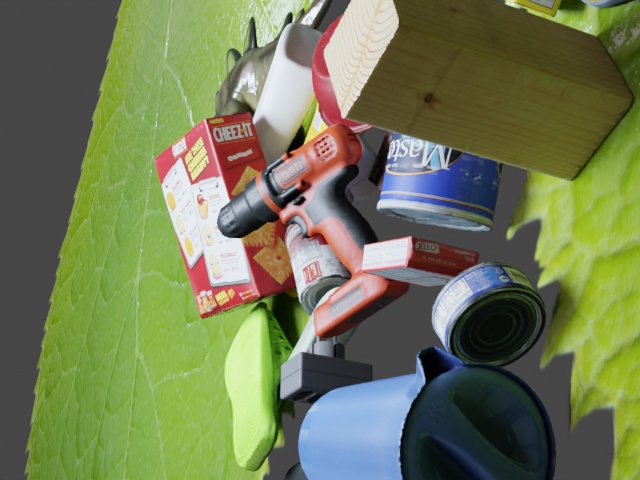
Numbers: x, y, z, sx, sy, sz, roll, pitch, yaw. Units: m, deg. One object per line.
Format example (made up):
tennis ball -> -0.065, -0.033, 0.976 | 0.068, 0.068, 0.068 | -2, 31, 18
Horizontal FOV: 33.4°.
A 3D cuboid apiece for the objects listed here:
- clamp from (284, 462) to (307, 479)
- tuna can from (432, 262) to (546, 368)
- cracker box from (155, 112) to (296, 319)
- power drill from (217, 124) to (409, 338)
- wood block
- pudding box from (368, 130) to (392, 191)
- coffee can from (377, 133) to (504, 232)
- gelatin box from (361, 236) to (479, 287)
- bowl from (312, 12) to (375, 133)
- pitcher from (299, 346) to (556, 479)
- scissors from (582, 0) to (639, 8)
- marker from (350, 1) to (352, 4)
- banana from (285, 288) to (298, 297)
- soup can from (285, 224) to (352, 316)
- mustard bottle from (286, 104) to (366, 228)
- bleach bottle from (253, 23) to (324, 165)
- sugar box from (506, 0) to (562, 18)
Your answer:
clamp -> -0.006, 0.274, 1.106 | 0.172, 0.039, 0.120 | 126, 153, -51
tuna can -> 0.134, 0.062, 0.842 | 0.086, 0.086, 0.034 | -65, 28, 26
cracker box -> -0.112, -0.025, 1.280 | 0.164, 0.071, 0.214 | -24, 81, 57
power drill -> -0.007, 0.001, 1.082 | 0.185, 0.057, 0.188 | -35, 74, 27
wood block -> 0.120, -0.126, 0.816 | 0.091, 0.205, 0.090 | -58, 30, 36
pudding box -> 0.098, -0.092, 1.054 | 0.090, 0.039, 0.113 | 48, 123, 61
coffee can -> 0.113, -0.086, 0.939 | 0.103, 0.102, 0.140 | 2, 80, 66
gelatin box -> 0.090, 0.020, 0.974 | 0.089, 0.073, 0.030 | -14, 66, 64
bowl -> 0.044, -0.195, 1.131 | 0.162, 0.055, 0.162 | -26, 46, 31
pitcher -> 0.076, 0.183, 0.880 | 0.243, 0.145, 0.149 | -22, 47, 66
scissors -> 0.253, -0.202, 0.795 | 0.202, 0.016, 0.096 | 47, 121, 62
marker -> 0.072, -0.250, 1.103 | 0.020, 0.120, 0.020 | 22, 125, 36
banana -> -0.046, -0.009, 1.332 | 0.070, 0.037, 0.198 | 134, 142, -52
soup can -> 0.003, 0.028, 1.170 | 0.069, 0.068, 0.102 | -59, 30, 35
mustard bottle -> 0.000, -0.076, 1.238 | 0.096, 0.058, 0.192 | -120, 48, -63
bleach bottle -> -0.058, -0.136, 1.314 | 0.102, 0.068, 0.251 | -78, 12, -50
sugar box -> 0.201, -0.281, 0.896 | 0.093, 0.048, 0.176 | -106, 36, -70
